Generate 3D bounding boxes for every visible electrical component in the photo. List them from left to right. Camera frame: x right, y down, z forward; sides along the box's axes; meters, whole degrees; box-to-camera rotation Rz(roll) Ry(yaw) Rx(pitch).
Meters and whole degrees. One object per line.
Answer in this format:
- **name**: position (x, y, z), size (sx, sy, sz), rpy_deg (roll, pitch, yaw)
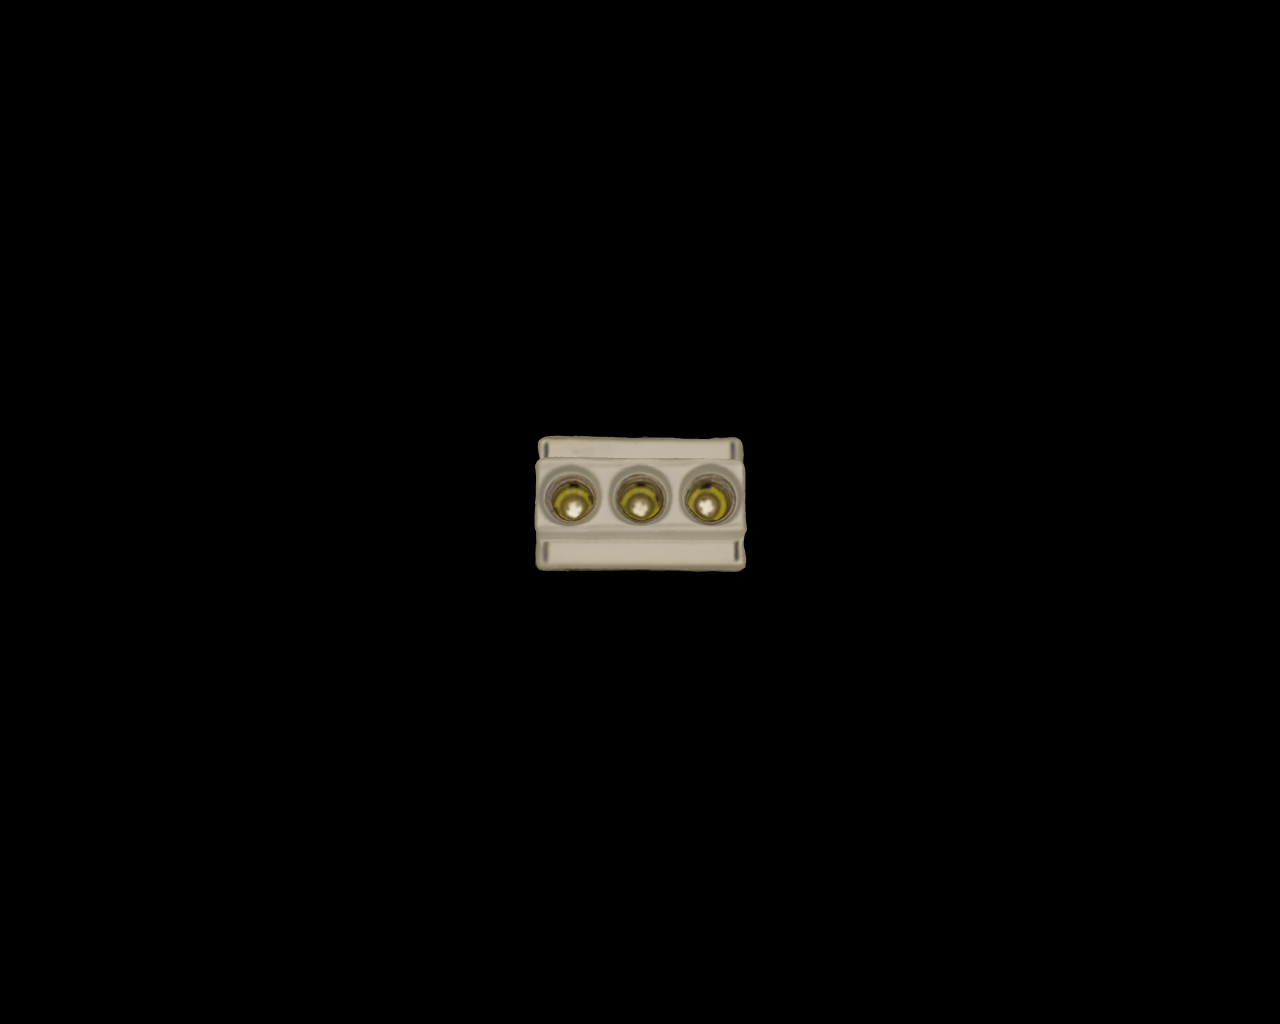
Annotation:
- **electrical component**: position (0.001, -0.003, 0.650), size (0.121, 0.079, 0.063), rpy_deg (0, -13, 0)
